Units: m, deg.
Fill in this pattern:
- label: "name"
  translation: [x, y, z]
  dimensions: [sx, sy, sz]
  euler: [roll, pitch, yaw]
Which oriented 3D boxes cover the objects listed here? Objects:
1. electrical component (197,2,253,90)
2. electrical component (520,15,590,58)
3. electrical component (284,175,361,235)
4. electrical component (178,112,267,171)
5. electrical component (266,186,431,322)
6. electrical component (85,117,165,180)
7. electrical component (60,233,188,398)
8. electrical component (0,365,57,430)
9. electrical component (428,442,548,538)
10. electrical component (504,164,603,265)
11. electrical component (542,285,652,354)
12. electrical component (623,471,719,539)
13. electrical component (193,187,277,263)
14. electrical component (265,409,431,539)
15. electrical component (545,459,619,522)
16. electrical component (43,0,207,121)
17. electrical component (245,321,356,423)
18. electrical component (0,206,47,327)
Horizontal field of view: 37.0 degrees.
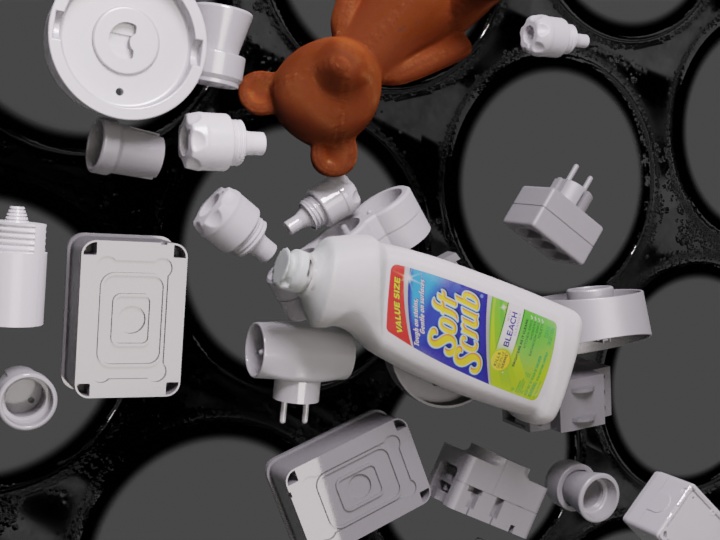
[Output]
- label: "electrical component"
  translation: [-0.105, -0.164, 0.788]
  dimensions: [0.045, 0.045, 0.055]
  euler: [8, 93, -26]
- label: "electrical component"
  translation: [0.170, -0.199, 0.923]
  dimensions: [0.061, 0.035, 0.035]
  euler: [0, 96, -28]
- label: "electrical component"
  translation: [-0.032, -0.048, 0.843]
  dimensions: [0.061, 0.035, 0.035]
  euler: [-34, 109, -15]
- label: "electrical component"
  translation: [-0.101, -0.095, 0.799]
  dimensions: [0.062, 0.043, 0.043]
  euler: [-1, 97, -27]
- label: "electrical component"
  translation: [0.000, 0.000, 0.853]
  dimensions: [0.138, 0.052, 0.073]
  euler: [-36, 110, -18]
- label: "electrical component"
  translation: [-0.168, -0.085, 0.770]
  dimensions: [0.046, 0.040, 0.040]
  euler: [9, 92, -32]
- label: "electrical component"
  translation: [-0.171, 0.032, 0.772]
  dimensions: [0.078, 0.057, 0.113]
  euler: [2, 95, -26]
- label: "electrical component"
  translation: [-0.236, 0.088, 0.753]
  dimensions: [0.040, 0.046, 0.040]
  euler: [-3, 97, -25]
- label: "electrical component"
  translation: [0.110, 0.186, 0.930]
  dimensions: [0.089, 0.050, 0.055]
  euler: [27, 84, -26]
- label: "electrical component"
  translation: [0.177, -0.055, 0.936]
  dimensions: [0.066, 0.047, 0.076]
  euler: [35, 81, -25]
- label: "electrical component"
  translation: [0.202, 0.047, 0.934]
  dimensions: [0.099, 0.099, 0.064]
  euler: [-6, 92, -25]
- label: "electrical component"
  translation: [0.306, 0.246, 1.025]
  dimensions: [0.096, 0.061, 0.061]
  euler: [45, 76, -22]
- label: "electrical component"
  translation: [-0.091, -0.030, 0.812]
  dimensions: [0.062, 0.043, 0.043]
  euler: [41, 78, -25]
- label: "electrical component"
  translation: [-0.011, 0.168, 0.861]
  dimensions: [0.113, 0.057, 0.078]
  euler: [-23, 99, -22]
- label: "electrical component"
  translation: [0.200, 0.198, 0.971]
  dimensions: [0.045, 0.055, 0.045]
  euler: [-3, 97, -25]
- label: "electrical component"
  translation: [-0.168, -0.158, 0.750]
  dimensions: [0.108, 0.060, 0.108]
  euler: [-3, 97, -26]
- label: "electrical component"
  translation: [-0.049, 0.081, 0.844]
  dimensions: [0.077, 0.044, 0.079]
  euler: [4, 94, -26]
- label: "electrical component"
  translation: [-0.239, -0.003, 0.743]
  dimensions: [0.043, 0.043, 0.081]
  euler: [2, 95, -26]
